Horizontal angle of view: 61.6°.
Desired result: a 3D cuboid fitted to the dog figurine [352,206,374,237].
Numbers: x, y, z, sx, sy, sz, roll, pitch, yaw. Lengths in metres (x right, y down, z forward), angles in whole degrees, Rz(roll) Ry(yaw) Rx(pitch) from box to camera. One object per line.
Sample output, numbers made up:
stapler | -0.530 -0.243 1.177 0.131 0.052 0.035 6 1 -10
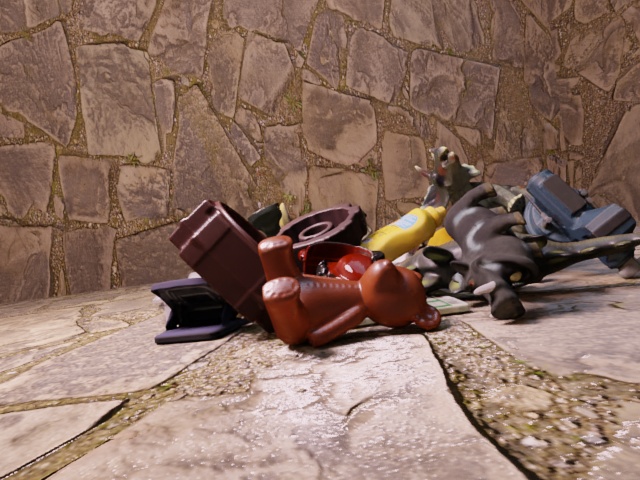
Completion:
dog figurine | 0.127 0.009 1.279 0.172 0.190 0.121 -5 -1 -38

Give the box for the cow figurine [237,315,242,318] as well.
cow figurine | -0.135 0.097 1.007 0.127 0.085 0.195 0 -1 -32

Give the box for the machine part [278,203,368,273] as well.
machine part | -0.002 -0.003 0.944 0.179 0.056 0.179 -21 18 7

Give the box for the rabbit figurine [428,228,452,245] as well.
rabbit figurine | 0.300 0.028 1.047 0.173 0.121 0.162 18 9 40

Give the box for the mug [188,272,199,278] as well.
mug | -0.233 0.114 1.179 0.107 0.080 0.110 -5 25 1

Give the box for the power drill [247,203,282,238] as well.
power drill | -0.067 0.030 1.104 0.086 0.207 0.232 -33 -6 -5

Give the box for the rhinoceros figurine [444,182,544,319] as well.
rhinoceros figurine | 0.209 0.013 0.667 0.112 0.190 0.073 -29 -50 15

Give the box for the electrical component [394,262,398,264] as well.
electrical component | 0.143 0.074 1.029 0.134 0.058 0.115 -7 2 -1

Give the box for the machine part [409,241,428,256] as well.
machine part | 0.234 0.036 1.214 0.079 0.079 0.243 -7 -13 6

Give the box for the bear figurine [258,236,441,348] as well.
bear figurine | 0.036 0.058 0.635 0.196 0.131 0.120 -11 38 2

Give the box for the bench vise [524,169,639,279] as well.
bench vise | 0.442 -0.012 0.922 0.129 0.224 0.240 -48 -22 -8

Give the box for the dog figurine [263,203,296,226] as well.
dog figurine | -0.112 0.026 1.261 0.191 0.219 0.109 -6 -4 -41

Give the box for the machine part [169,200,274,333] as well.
machine part | -0.109 0.034 0.793 0.087 0.201 0.201 -47 -1 2

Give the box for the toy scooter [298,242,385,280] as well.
toy scooter | 0.031 0.045 0.791 0.135 0.075 0.184 10 15 0

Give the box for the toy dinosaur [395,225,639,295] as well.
toy dinosaur | 0.274 0.033 0.816 0.472 0.105 0.198 -15 -3 20

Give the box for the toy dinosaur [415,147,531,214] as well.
toy dinosaur | 0.350 -0.070 1.066 0.404 0.131 0.192 12 22 -37

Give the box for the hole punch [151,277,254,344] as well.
hole punch | -0.185 0.103 0.819 0.142 0.092 0.115 -11 -4 13
